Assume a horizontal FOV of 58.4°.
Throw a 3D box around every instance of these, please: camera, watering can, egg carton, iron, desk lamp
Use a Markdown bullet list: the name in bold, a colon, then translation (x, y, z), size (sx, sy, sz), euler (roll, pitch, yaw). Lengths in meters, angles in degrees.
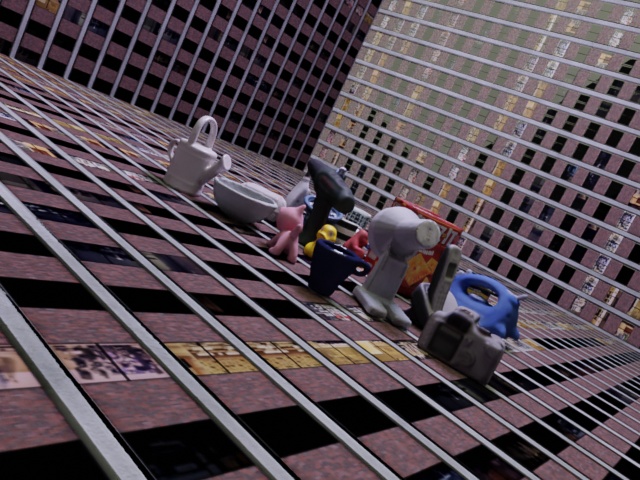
- **camera**: translation (0.274, 0.181, 1.063), size (0.142, 0.101, 0.137), euler (30, 10, 23)
- **watering can**: translation (-0.300, -0.212, 1.424), size (0.173, 0.194, 0.101), euler (25, 9, -3)
- **egg carton**: translation (-0.166, -0.108, 1.599), size (0.150, 0.069, 0.107), euler (26, 9, 0)
- **iron**: translation (0.397, 0.149, 1.453), size (0.119, 0.141, 0.257), euler (16, 13, -46)
- **desk lamp**: translation (0.160, 0.043, 1.175), size (0.118, 0.213, 0.203), euler (23, 9, -18)

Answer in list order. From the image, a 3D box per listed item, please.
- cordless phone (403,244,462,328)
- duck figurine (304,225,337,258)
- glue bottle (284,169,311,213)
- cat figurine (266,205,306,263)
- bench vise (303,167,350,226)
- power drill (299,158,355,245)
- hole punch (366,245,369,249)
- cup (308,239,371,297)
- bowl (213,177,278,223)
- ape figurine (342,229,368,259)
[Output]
- **cordless phone**: translation (0.273, 0.104, 1.224), size (0.093, 0.185, 0.148), euler (32, 11, 37)
- **duck figurine**: translation (0.013, 0.005, 1.393), size (0.077, 0.086, 0.105), euler (29, 10, 23)
- **glue bottle**: translation (-0.062, -0.132, 1.692), size (0.037, 0.173, 0.078), euler (33, 11, 38)
- **cat figurine**: translation (-0.065, -0.026, 1.250), size (0.067, 0.118, 0.127), euler (23, 9, -18)
- **bench vise**: translation (0.005, -0.118, 1.642), size (0.122, 0.220, 0.207), euler (21, 10, -26)
- **power drill**: translation (-0.006, -0.093, 1.508), size (0.076, 0.208, 0.228), euler (18, 12, -39)
- **hole punch**: translation (0.222, 0.014, 1.901), size (0.101, 0.091, 0.108), euler (21, 10, -26)
- **cup**: translation (0.029, 0.062, 1.084), size (0.118, 0.095, 0.091), euler (24, 9, -12)
- **bowl**: translation (-0.192, -0.087, 1.390), size (0.167, 0.075, 0.167), euler (25, 9, -4)
- **ape figurine**: translation (0.103, 0.015, 1.563), size (0.076, 0.092, 0.078), euler (27, 9, 11)
